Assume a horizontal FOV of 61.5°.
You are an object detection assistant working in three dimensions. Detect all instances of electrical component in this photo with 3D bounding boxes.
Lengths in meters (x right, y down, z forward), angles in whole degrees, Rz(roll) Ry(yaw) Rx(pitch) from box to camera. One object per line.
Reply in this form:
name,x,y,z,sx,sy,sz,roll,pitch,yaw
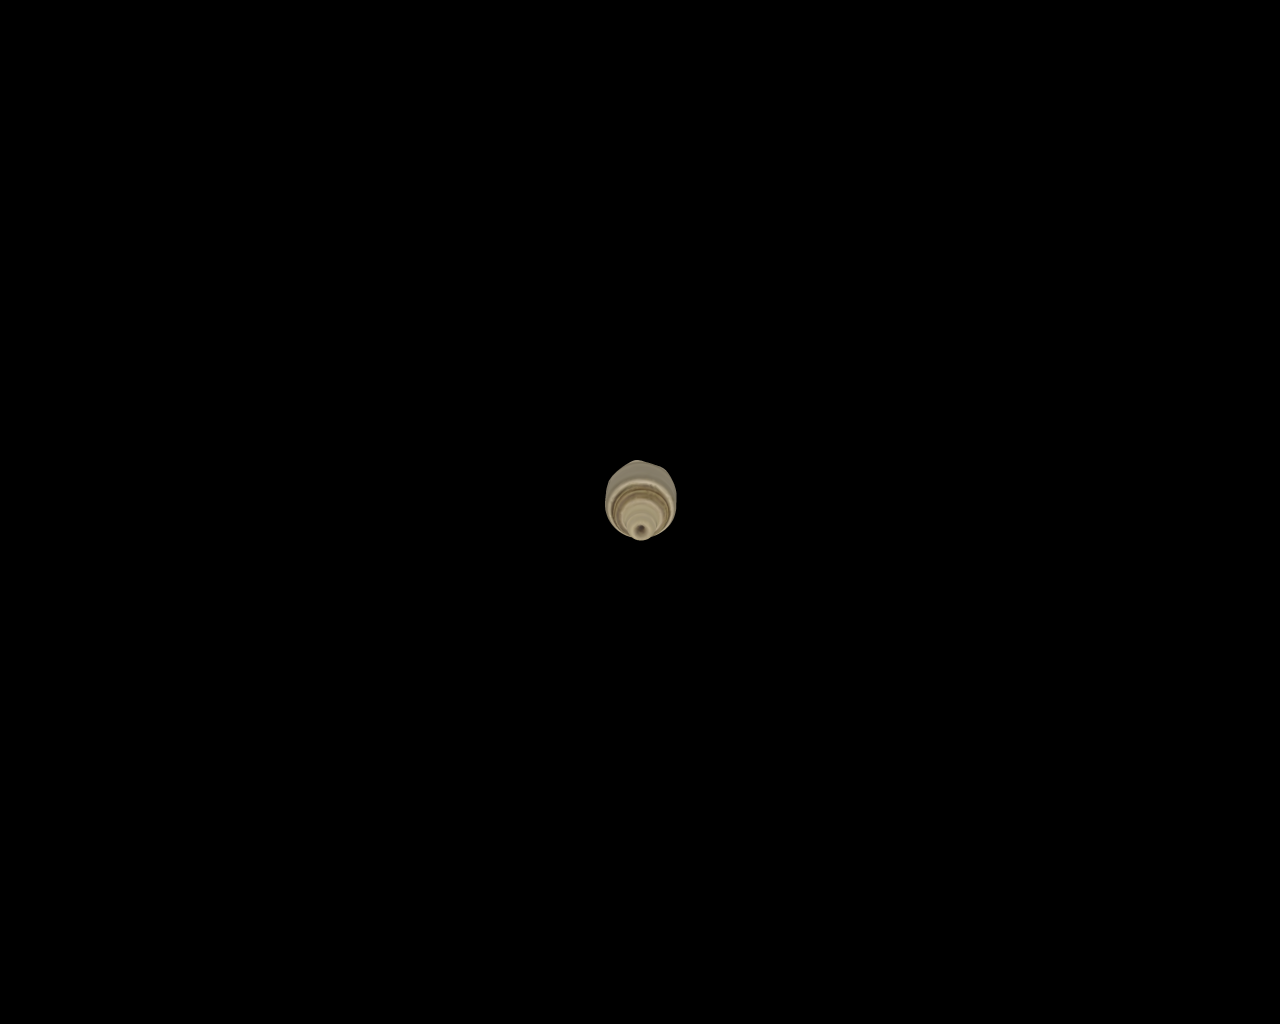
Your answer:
electrical component,0.001,-0.003,0.650,0.043,0.043,0.062,0,27,0
